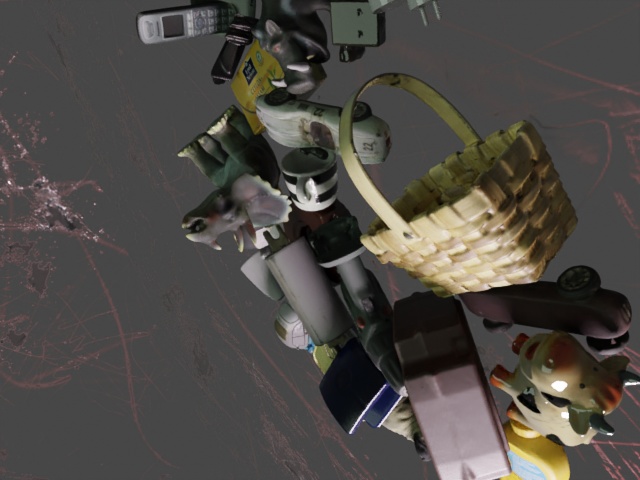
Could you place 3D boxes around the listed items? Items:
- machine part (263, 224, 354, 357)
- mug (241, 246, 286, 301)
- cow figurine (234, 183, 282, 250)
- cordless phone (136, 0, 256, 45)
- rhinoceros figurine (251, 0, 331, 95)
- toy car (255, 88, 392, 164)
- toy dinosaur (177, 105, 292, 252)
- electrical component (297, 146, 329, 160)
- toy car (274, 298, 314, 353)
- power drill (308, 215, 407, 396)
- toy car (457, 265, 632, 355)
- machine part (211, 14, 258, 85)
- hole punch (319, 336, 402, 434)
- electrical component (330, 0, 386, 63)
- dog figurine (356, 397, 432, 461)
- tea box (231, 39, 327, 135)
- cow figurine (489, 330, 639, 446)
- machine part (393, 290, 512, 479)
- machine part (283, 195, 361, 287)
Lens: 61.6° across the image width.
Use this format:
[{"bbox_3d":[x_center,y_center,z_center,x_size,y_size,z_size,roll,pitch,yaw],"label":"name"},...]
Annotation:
[{"bbox_3d":[-0.016,0.082,0.878,0.243,0.079,0.079,59,152,0],"label":"machine part"},{"bbox_3d":[-0.099,0.069,1.131,0.107,0.081,0.109,50,146,2],"label":"mug"},{"bbox_3d":[-0.123,-0.048,1.043,0.068,0.098,0.167,55,152,31],"label":"cow figurine"},{"bbox_3d":[-0.188,-0.366,0.792,0.089,0.184,0.146,52,151,31],"label":"cordless phone"},{"bbox_3d":[-0.037,-0.283,0.683,0.073,0.112,0.190,-8,98,59],"label":"rhinoceros figurine"},{"bbox_3d":[0.000,-0.152,0.720,0.202,0.056,0.073,17,153,24],"label":"toy car"},{"bbox_3d":[-0.127,-0.122,0.917,0.192,0.131,0.405,51,-163,-16],"label":"toy dinosaur"},{"bbox_3d":[-0.011,-0.158,0.803,0.094,0.021,0.063,37,105,42],"label":"electrical component"},{"bbox_3d":[-0.038,0.162,1.070,0.109,0.103,0.161,42,147,34],"label":"toy car"},{"bbox_3d":[0.066,0.079,0.756,0.207,0.086,0.232,57,-174,-30],"label":"power drill"},{"bbox_3d":[0.231,0.065,0.578,0.089,0.053,0.202,50,158,-19],"label":"toy car"},{"bbox_3d":[-0.129,-0.285,0.803,0.039,0.084,0.139,31,161,-15],"label":"machine part"},{"bbox_3d":[0.059,0.219,0.820,0.116,0.092,0.142,39,105,28],"label":"hole punch"},{"bbox_3d":[0.043,-0.264,0.637,0.078,0.045,0.102,5,124,26],"label":"electrical component"},{"bbox_3d":[0.139,0.252,0.869,0.191,0.121,0.172,3,120,43],"label":"dog figurine"},{"bbox_3d":[-0.068,-0.241,0.816,0.098,0.068,0.169,63,153,2],"label":"tea box"},{"bbox_3d":[0.246,0.154,0.544,0.127,0.085,0.194,26,160,41],"label":"cow figurine"},{"bbox_3d":[0.159,0.171,0.654,0.201,0.087,0.201,-58,-54,-74],"label":"machine part"},{"bbox_3d":[-0.002,-0.003,0.918,0.180,0.056,0.179,38,142,38],"label":"machine part"}]
